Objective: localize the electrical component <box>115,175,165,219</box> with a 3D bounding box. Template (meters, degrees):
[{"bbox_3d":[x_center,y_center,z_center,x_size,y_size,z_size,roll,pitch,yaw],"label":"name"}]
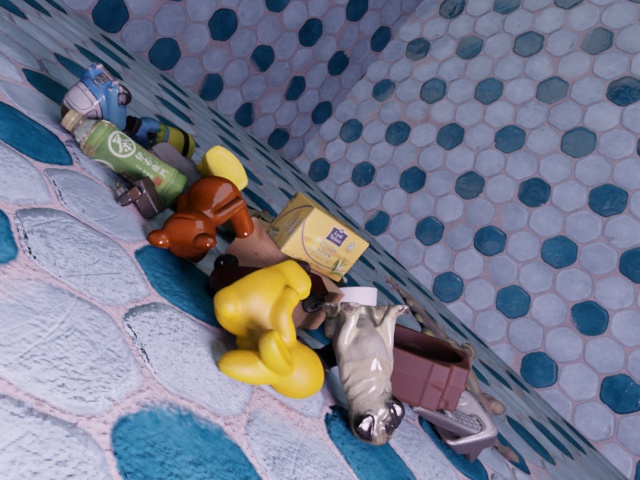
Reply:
[{"bbox_3d":[-0.294,-0.072,0.877,0.102,0.045,0.078,-106,174,-70],"label":"electrical component"}]

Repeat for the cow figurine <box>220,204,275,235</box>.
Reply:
[{"bbox_3d":[-0.148,-0.029,1.140,0.127,0.085,0.194,38,6,32],"label":"cow figurine"}]

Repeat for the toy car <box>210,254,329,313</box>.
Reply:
[{"bbox_3d":[-0.079,0.073,0.849,0.202,0.053,0.089,7,39,-35],"label":"toy car"}]

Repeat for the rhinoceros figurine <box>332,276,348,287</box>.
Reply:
[{"bbox_3d":[0.073,0.147,1.195,0.190,0.073,0.112,45,12,28],"label":"rhinoceros figurine"}]

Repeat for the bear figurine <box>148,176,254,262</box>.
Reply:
[{"bbox_3d":[-0.188,-0.017,0.875,0.196,0.120,0.131,-80,168,-51],"label":"bear figurine"}]

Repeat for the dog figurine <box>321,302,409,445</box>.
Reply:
[{"bbox_3d":[0.058,0.188,0.789,0.121,0.190,0.172,3,-7,-4],"label":"dog figurine"}]

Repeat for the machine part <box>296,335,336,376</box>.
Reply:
[{"bbox_3d":[-0.007,0.180,0.828,0.084,0.039,0.138,36,8,24],"label":"machine part"}]

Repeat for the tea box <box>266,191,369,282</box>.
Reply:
[{"bbox_3d":[-0.002,-0.003,0.963,0.169,0.098,0.068,30,13,-44],"label":"tea box"}]

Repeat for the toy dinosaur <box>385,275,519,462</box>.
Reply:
[{"bbox_3d":[0.286,0.278,1.183,0.471,0.105,0.198,57,17,17],"label":"toy dinosaur"}]

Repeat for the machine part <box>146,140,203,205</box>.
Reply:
[{"bbox_3d":[-0.271,-0.112,1.047,0.243,0.079,0.079,42,9,22],"label":"machine part"}]

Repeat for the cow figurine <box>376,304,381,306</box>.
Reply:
[{"bbox_3d":[0.154,0.210,1.228,0.098,0.068,0.167,34,10,-34],"label":"cow figurine"}]

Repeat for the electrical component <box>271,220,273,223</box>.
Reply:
[{"bbox_3d":[-0.056,0.017,1.086,0.115,0.134,0.058,44,35,21],"label":"electrical component"}]

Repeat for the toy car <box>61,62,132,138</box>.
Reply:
[{"bbox_3d":[-0.407,-0.232,0.964,0.109,0.161,0.103,47,53,6],"label":"toy car"}]

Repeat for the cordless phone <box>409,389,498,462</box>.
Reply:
[{"bbox_3d":[0.219,0.310,0.985,0.184,0.088,0.147,30,12,-18],"label":"cordless phone"}]

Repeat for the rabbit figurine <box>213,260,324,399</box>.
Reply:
[{"bbox_3d":[-0.054,0.124,0.682,0.173,0.122,0.162,60,14,5],"label":"rabbit figurine"}]

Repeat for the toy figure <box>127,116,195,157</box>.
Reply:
[{"bbox_3d":[-0.356,-0.224,1.203,0.082,0.089,0.180,54,13,32],"label":"toy figure"}]

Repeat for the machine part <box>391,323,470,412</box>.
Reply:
[{"bbox_3d":[0.156,0.217,0.953,0.201,0.087,0.201,19,4,13],"label":"machine part"}]
